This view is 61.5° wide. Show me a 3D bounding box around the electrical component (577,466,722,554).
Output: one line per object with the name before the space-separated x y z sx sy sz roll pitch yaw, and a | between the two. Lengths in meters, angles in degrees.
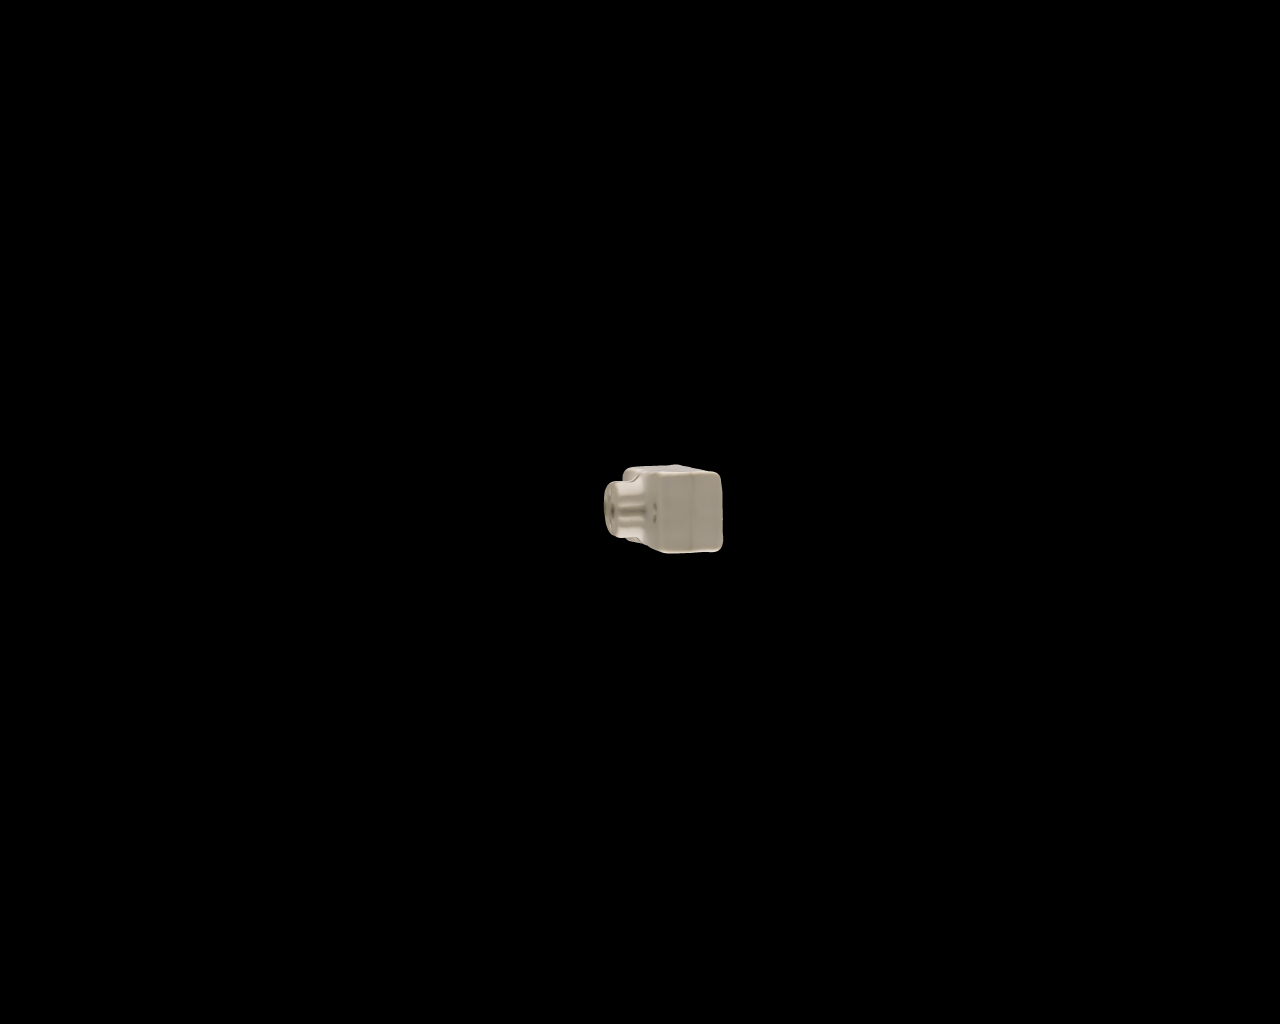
electrical component | 0.001 -0.003 0.650 0.076 0.047 0.083 -1 5 -15
